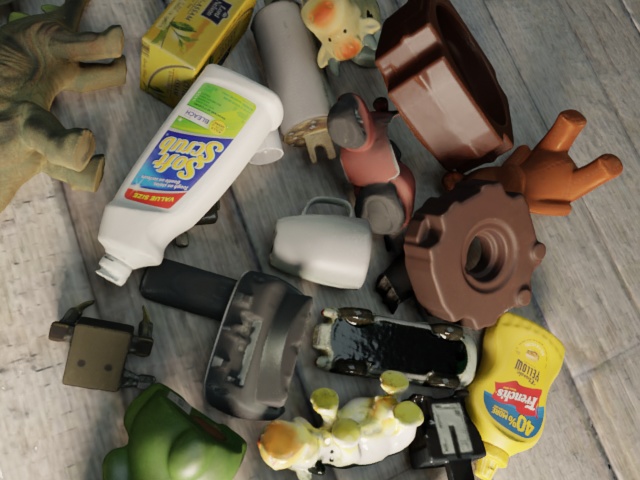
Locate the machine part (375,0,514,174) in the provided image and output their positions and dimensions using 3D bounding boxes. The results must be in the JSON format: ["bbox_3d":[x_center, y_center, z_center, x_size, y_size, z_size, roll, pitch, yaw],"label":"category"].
[{"bbox_3d":[0.160,-0.201,0.687,0.201,0.087,0.201,43,37,-25],"label":"machine part"}]

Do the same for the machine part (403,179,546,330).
[{"bbox_3d":[0.184,0.017,0.634,0.179,0.056,0.179,-3,97,-25],"label":"machine part"}]

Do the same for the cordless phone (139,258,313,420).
[{"bbox_3d":[-0.108,0.094,0.551,0.184,0.088,0.146,17,67,-2],"label":"cordless phone"}]

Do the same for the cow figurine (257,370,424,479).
[{"bbox_3d":[0.018,0.201,0.549,0.167,0.098,0.068,-10,42,-17],"label":"cow figurine"}]

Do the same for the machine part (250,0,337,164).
[{"bbox_3d":[-0.031,-0.208,0.676,0.079,0.079,0.243,-11,76,-23],"label":"machine part"}]

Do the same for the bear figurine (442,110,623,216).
[{"bbox_3d":[0.276,-0.086,0.719,0.196,0.132,0.120,-12,63,-29],"label":"bear figurine"}]

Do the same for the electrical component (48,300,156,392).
[{"bbox_3d":[-0.208,0.102,0.522,0.102,0.045,0.078,8,98,-15],"label":"electrical component"}]

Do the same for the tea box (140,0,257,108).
[{"bbox_3d":[-0.141,-0.246,0.638,0.068,0.098,0.169,29,66,-8],"label":"tea box"}]

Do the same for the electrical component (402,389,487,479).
[{"bbox_3d":[0.139,0.227,0.586,0.075,0.047,0.119,-1,60,-20],"label":"electrical component"}]

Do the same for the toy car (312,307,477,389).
[{"bbox_3d":[0.087,0.125,0.613,0.202,0.056,0.073,12,74,-15],"label":"toy car"}]

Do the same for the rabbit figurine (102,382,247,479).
[{"bbox_3d":[-0.142,0.232,0.453,0.121,0.159,0.170,38,78,-15],"label":"rabbit figurine"}]

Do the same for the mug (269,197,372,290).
[{"bbox_3d":[-0.001,-0.002,0.613,0.107,0.081,0.109,7,70,-10],"label":"mug"}]

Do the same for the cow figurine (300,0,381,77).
[{"bbox_3d":[0.026,-0.272,0.657,0.127,0.085,0.195,58,24,-6],"label":"cow figurine"}]

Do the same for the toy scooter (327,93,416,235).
[{"bbox_3d":[0.073,-0.105,0.661,0.183,0.075,0.135,65,33,-27],"label":"toy scooter"}]

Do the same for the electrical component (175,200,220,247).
[{"bbox_3d":[-0.145,-0.038,0.604,0.063,0.021,0.094,-5,73,-22],"label":"electrical component"}]

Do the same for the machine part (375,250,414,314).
[{"bbox_3d":[0.121,0.030,0.670,0.139,0.039,0.084,-43,98,-29],"label":"machine part"}]

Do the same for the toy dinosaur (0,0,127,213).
[{"bbox_3d":[-0.315,-0.105,0.526,0.199,0.105,0.471,9,59,-9],"label":"toy dinosaur"}]
